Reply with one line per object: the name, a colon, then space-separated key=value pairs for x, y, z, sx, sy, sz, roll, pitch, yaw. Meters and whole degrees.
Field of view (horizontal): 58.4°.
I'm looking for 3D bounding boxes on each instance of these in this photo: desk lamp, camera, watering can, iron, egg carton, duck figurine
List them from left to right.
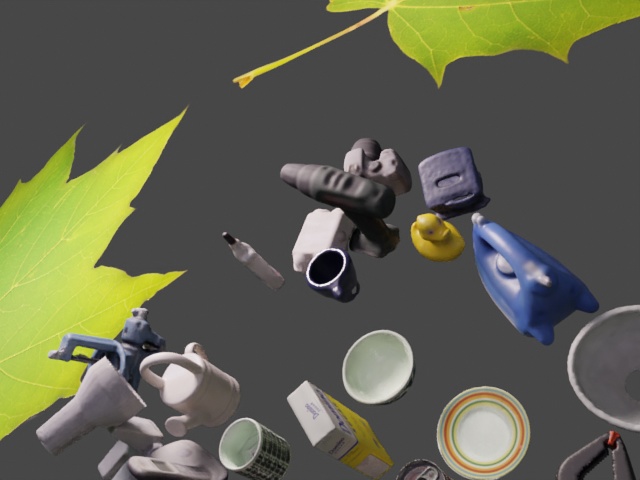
desk lamp: x=-0.386 y=0.341 z=1.047 sx=0.117 sy=0.214 sz=0.203 roll=28 pitch=75 yaw=46
watering can: x=-0.235 y=0.260 z=1.019 sx=0.101 sy=0.195 sz=0.172 roll=-38 pitch=43 yaw=4
egg carton: x=0.011 y=0.004 z=1.145 sx=0.107 sy=0.070 sz=0.150 roll=-1 pitch=56 yaw=35
camera: x=0.106 y=-0.156 z=1.184 sx=0.142 sy=0.101 sz=0.137 roll=-16 pitch=48 yaw=25
duck figurine: x=0.198 y=-0.015 z=1.013 sx=0.077 sy=0.086 sz=0.104 roll=-50 pitch=43 yaw=-9
iron: x=0.289 y=0.028 z=0.870 sx=0.118 sy=0.142 sz=0.257 roll=-38 pitch=43 yaw=4

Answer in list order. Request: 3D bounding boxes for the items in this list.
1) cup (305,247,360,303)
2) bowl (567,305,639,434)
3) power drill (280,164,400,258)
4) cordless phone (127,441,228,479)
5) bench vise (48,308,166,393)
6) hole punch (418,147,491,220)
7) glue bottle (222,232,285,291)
cup: x=0.037 y=0.082 z=1.042 sx=0.091 sy=0.095 sz=0.117 roll=-34 pitch=43 yaw=8
bowl: x=0.406 y=0.171 z=0.719 sx=0.167 sy=0.075 sz=0.167 roll=-19 pitch=47 yaw=22
power drill: x=0.054 y=-0.058 z=1.061 sx=0.228 sy=0.209 sz=0.076 roll=13 pitch=64 yaw=42
cordless phone: x=-0.255 y=0.374 z=0.947 sx=0.147 sy=0.186 sz=0.094 roll=15 pitch=66 yaw=42
bench vise: x=-0.440 y=0.225 z=1.177 sx=0.121 sy=0.220 sz=0.207 roll=-14 pitch=49 yaw=27
hole punch: x=0.243 y=-0.103 z=1.049 sx=0.108 sy=0.091 sz=0.101 roll=-18 pitch=47 yaw=24
glue bottle: x=-0.140 y=0.037 z=1.149 sx=0.037 sy=0.174 sz=0.077 roll=-49 pitch=43 yaw=-8
